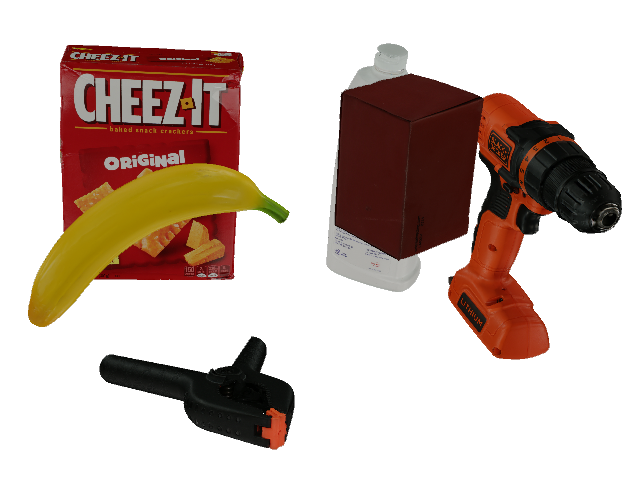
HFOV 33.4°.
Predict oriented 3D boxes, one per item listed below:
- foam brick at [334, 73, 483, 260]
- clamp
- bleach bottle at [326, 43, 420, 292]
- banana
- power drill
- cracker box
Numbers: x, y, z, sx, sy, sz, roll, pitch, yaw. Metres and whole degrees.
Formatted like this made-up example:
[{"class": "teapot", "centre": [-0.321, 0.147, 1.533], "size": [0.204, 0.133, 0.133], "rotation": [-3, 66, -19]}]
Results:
[{"class": "foam brick", "centre": [0.043, -0.039, 0.543], "size": [0.052, 0.078, 0.051], "rotation": [-20, 36, -36]}, {"class": "clamp", "centre": [-0.077, 0.128, 0.934], "size": [0.164, 0.036, 0.210], "rotation": [-8, 16, -36]}, {"class": "bleach bottle", "centre": [0.065, -0.074, 1.077], "size": [0.103, 0.251, 0.068], "rotation": [17, 34, 16]}, {"class": "banana", "centre": [-0.124, -0.005, 0.732], "size": [0.198, 0.069, 0.037], "rotation": [-23, 9, 6]}, {"class": "power drill", "centre": [0.163, -0.002, 0.841], "size": [0.057, 0.188, 0.184], "rotation": [-3, 31, -18]}, {"class": "cracker box", "centre": [-0.158, -0.069, 1.004], "size": [0.164, 0.214, 0.072], "rotation": [1, 24, -7]}]
